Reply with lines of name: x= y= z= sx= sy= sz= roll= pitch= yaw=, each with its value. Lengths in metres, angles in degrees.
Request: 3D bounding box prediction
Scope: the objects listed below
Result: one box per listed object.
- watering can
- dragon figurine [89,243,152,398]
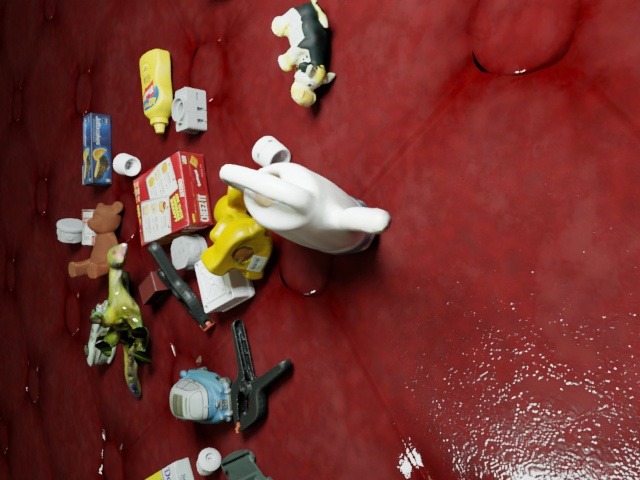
watering can: x=0.002 y=-0.037 z=0.727 sx=0.350 sy=0.222 sz=0.104 roll=23 pitch=89 yaw=42
dragon figurine: x=-0.478 y=0.182 z=1.281 sx=0.248 sy=0.122 sz=0.400 roll=-107 pitch=20 yaw=-49
